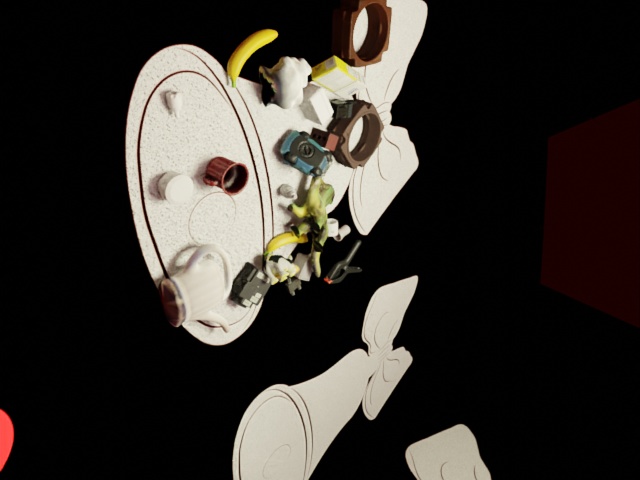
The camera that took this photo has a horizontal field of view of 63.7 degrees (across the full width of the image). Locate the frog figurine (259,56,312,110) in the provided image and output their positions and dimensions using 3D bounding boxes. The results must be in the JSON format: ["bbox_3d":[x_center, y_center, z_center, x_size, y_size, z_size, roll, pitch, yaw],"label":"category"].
[{"bbox_3d":[-0.078,-0.437,1.418,0.161,0.123,0.135,-26,112,-25],"label":"frog figurine"}]

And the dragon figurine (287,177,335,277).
[{"bbox_3d":[0.005,-0.087,1.738,0.248,0.122,0.400,-57,151,-38],"label":"dragon figurine"}]

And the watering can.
[{"bbox_3d":[-0.341,0.175,1.472,0.227,0.105,0.340,-27,131,-39],"label":"watering can"}]
